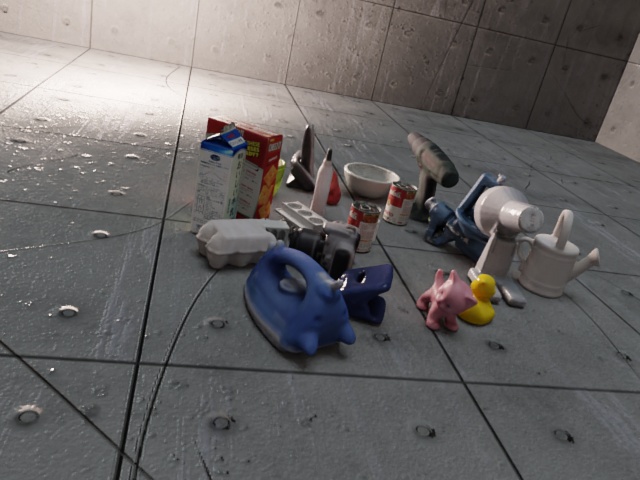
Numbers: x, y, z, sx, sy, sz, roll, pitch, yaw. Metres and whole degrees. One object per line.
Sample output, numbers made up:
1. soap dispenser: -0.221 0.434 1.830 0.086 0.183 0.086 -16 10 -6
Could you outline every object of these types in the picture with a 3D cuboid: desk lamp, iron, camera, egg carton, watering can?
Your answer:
1. desk lamp: 0.406 0.003 1.248 0.118 0.213 0.203 9 24 -8
2. iron: -0.047 0.074 0.939 0.119 0.141 0.257 -7 30 -38
3. camera: 0.011 0.004 1.179 0.136 0.101 0.143 14 23 3
4. egg carton: -0.162 0.006 1.124 0.151 0.069 0.107 -4 28 -34
5. watering can: 0.536 0.025 1.290 0.173 0.194 0.101 10 24 -6

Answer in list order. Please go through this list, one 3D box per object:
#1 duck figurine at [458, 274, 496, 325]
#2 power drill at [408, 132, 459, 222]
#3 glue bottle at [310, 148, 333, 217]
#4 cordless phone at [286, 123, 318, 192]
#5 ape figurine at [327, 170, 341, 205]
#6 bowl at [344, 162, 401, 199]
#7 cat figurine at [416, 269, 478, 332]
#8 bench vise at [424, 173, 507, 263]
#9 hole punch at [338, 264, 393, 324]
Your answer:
1. duck figurine: 0.312 0.110 1.118 0.077 0.086 0.105 22 25 20
2. power drill: 0.285 -0.168 1.576 0.076 0.208 0.228 0 27 -28
3. glue bottle: 0.009 -0.145 1.422 0.037 0.173 0.078 11 23 -5
4. cordless phone: -0.030 -0.241 1.603 0.094 0.185 0.147 11 23 -4
5. ape figurine: 0.023 -0.144 1.532 0.076 0.092 0.078 20 24 16
6. bowl: 0.145 -0.163 1.660 0.167 0.075 0.167 11 23 -5
7. cat figurine: 0.236 0.102 1.054 0.067 0.118 0.127 7 24 -14
8. bench vise: 0.348 -0.070 1.374 0.207 0.220 0.122 20 24 16
9. hole punch: 0.078 0.087 1.039 0.101 0.091 0.109 15 23 4
